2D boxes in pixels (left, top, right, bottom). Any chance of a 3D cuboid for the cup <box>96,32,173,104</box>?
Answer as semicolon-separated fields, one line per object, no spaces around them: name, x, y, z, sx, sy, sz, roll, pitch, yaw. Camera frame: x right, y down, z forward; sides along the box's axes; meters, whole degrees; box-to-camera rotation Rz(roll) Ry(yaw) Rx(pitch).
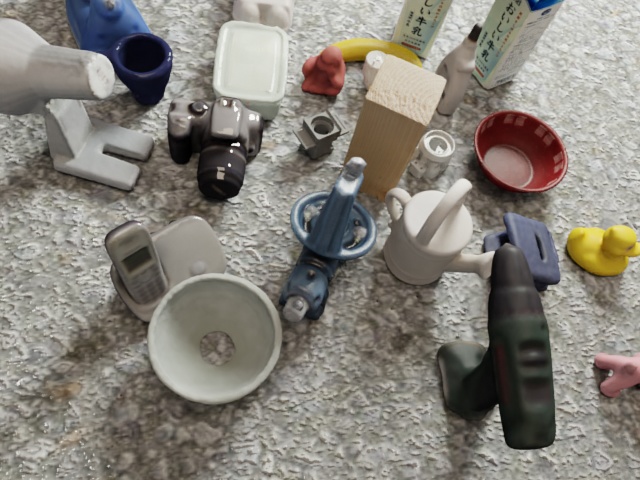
cup;-0.284;-0.256;0.886;0.118;0.095;0.091;-3;65;-10

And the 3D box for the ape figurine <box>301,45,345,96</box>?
ape figurine;0.013;-0.285;0.951;0.076;0.092;0.077;-33;74;-21

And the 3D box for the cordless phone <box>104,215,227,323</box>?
cordless phone;-0.195;0.016;0.723;0.148;0.185;0.094;-38;76;-23

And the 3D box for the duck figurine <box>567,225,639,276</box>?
duck figurine;0.446;0.005;0.888;0.104;0.086;0.077;25;64;3

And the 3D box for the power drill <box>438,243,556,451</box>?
power drill;0.219;0.146;0.716;0.076;0.208;0.229;-2;65;-10

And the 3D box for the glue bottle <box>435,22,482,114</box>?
glue bottle;0.229;-0.288;0.942;0.037;0.173;0.078;-4;66;-11

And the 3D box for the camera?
camera;-0.159;-0.138;0.848;0.143;0.101;0.137;6;64;-7

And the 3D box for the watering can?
watering can;0.165;-0.014;0.791;0.173;0.194;0.101;22;63;2

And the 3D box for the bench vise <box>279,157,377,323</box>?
bench vise;0.019;0.004;0.744;0.121;0.219;0.207;7;64;-5

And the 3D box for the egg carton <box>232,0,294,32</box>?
egg carton;-0.098;-0.427;1.012;0.107;0.069;0.150;3;65;-8

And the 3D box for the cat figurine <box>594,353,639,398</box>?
cat figurine;0.470;0.174;0.795;0.128;0.117;0.067;-3;65;-10

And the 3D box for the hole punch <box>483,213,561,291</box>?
hole punch;0.311;0.017;0.858;0.101;0.091;0.108;-1;65;-10

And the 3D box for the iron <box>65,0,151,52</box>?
iron;-0.360;-0.404;0.918;0.119;0.141;0.258;-24;71;-19

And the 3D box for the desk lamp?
desk lamp;-0.347;-0.187;0.777;0.203;0.213;0.118;16;63;-1

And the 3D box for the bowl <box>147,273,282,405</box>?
bowl;-0.134;0.132;0.739;0.167;0.074;0.167;4;64;-8
